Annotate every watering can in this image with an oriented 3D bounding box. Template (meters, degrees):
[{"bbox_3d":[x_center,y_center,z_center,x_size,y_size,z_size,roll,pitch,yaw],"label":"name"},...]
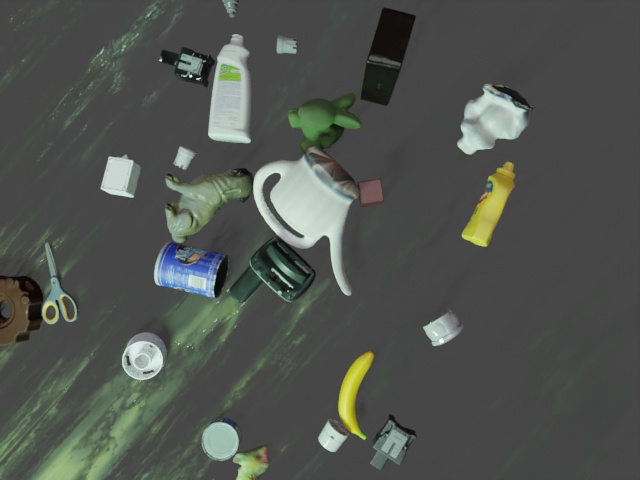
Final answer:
[{"bbox_3d":[0.003,-0.058,1.150,0.349,0.105,0.221,45,114,5],"label":"watering can"}]

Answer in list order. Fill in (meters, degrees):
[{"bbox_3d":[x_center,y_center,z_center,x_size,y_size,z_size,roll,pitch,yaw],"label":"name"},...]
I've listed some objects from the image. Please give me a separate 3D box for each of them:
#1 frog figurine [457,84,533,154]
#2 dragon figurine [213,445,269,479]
[{"bbox_3d":[0.385,-0.262,1.158,0.137,0.125,0.156,24,126,-3],"label":"frog figurine"},{"bbox_3d":[-0.215,0.658,1.157,0.245,0.121,0.411,31,88,23],"label":"dragon figurine"}]
